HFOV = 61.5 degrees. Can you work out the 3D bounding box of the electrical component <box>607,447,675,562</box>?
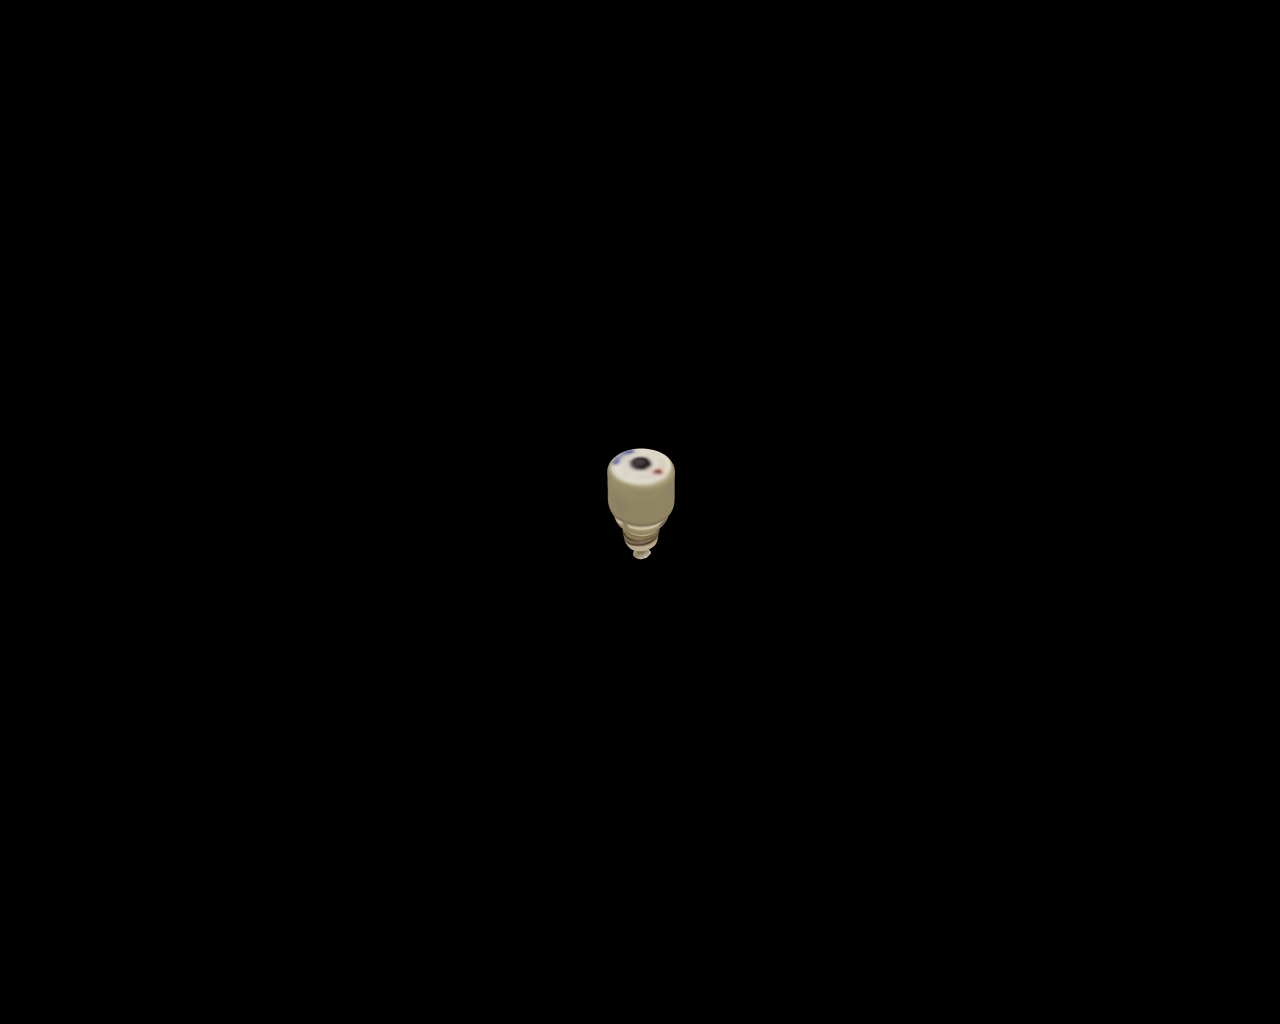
[{"bbox_3d":[0.001,-0.003,0.650,0.040,0.078,0.040,0,40,0],"label":"electrical component"}]
